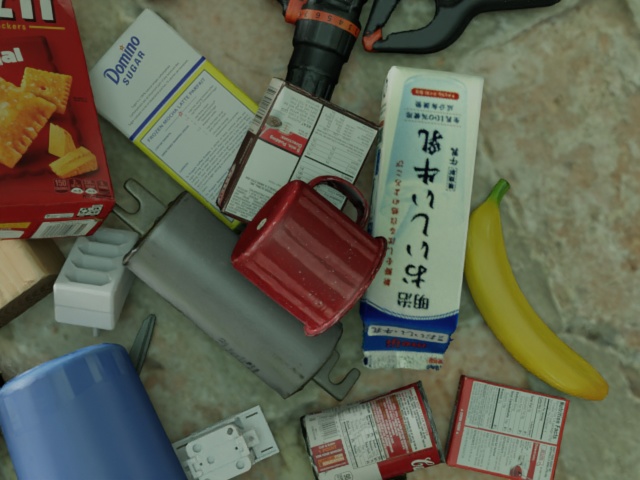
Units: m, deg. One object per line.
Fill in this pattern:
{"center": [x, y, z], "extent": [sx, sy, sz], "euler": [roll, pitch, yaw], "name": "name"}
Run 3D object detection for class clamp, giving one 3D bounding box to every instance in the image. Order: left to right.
{"center": [0.103, -0.217, 0.875], "extent": [0.171, 0.039, 0.120], "euler": [-26, 86, 1], "name": "clamp"}

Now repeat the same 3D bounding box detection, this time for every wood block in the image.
{"center": [-0.299, -0.031, 0.856], "extent": [0.091, 0.090, 0.206], "euler": [-35, 88, 1], "name": "wood block"}

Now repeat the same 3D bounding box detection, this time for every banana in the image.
{"center": [0.164, 0.051, 0.865], "extent": [0.069, 0.037, 0.198], "euler": [-25, 88, 2], "name": "banana"}

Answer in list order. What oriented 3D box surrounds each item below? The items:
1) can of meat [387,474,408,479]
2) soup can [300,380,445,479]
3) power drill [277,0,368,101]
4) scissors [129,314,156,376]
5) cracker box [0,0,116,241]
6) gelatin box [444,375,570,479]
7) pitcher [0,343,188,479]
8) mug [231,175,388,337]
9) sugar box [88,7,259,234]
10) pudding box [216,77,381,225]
{"center": [0.034, 0.243, 0.853], "extent": [0.102, 0.057, 0.084], "euler": [-19, 90, 1], "name": "can of meat"}
{"center": [0.042, 0.158, 0.850], "extent": [0.102, 0.068, 0.068], "euler": [-17, 88, 1], "name": "soup can"}
{"center": [-0.053, -0.208, 0.872], "extent": [0.187, 0.057, 0.184], "euler": [18, 85, -1], "name": "power drill"}
{"center": [-0.193, 0.157, 0.883], "extent": [0.096, 0.016, 0.202], "euler": [6, 88, 2], "name": "scissors"}
{"center": [-0.256, -0.107, 0.796], "extent": [0.163, 0.072, 0.214], "euler": [-4, 69, -33], "name": "cracker box"}
{"center": [0.151, 0.155, 0.866], "extent": [0.089, 0.030, 0.073], "euler": [12, 87, 2], "name": "gelatin box"}
{"center": [-0.164, 0.212, 0.812], "extent": [0.149, 0.145, 0.243], "euler": [-20, 82, -24], "name": "pitcher"}
{"center": [-0.005, 0.001, 0.786], "extent": [0.081, 0.093, 0.117], "euler": [39, 63, -13], "name": "mug"}
{"center": [-0.104, -0.096, 0.874], "extent": [0.176, 0.048, 0.093], "euler": [43, 90, 4], "name": "sugar box"}
{"center": [-0.017, -0.057, 0.830], "extent": [0.090, 0.039, 0.113], "euler": [23, 98, -18], "name": "pudding box"}
